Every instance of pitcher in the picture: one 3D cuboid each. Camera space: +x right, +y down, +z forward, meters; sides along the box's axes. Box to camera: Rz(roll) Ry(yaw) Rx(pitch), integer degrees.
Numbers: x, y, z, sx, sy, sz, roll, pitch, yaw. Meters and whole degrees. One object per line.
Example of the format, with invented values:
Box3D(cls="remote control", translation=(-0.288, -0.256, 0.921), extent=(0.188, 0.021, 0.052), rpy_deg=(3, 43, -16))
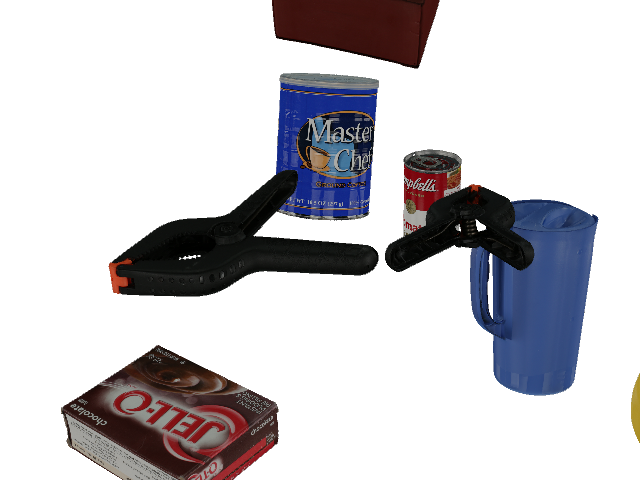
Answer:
Box3D(cls="pitcher", translation=(0.276, 0.076, 1.394), extent=(0.149, 0.243, 0.144), rpy_deg=(5, 20, 16))

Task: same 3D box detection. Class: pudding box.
Box3D(cls="pudding box", translation=(-0.097, 0.121, 0.696), extent=(0.114, 0.039, 0.089), rpy_deg=(19, 34, 33))

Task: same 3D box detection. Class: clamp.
Box3D(cls="clamp", translation=(-0.076, -0.001, 0.899), extent=(0.209, 0.036, 0.165), rpy_deg=(-12, 33, -15))
Box3D(cls="clamp", translation=(0.137, -0.010, 0.926), extent=(0.120, 0.039, 0.171), rpy_deg=(8, 26, 21))

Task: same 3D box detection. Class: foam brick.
Box3D(cls="foam brick", translation=(0.020, -0.128, 0.533), extent=(0.078, 0.053, 0.051), rpy_deg=(14, -25, 10))

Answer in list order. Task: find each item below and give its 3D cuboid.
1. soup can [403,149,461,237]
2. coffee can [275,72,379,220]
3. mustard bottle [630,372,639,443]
Box3D(cls="soup can", translation=(0.132, -0.049, 1.269), extent=(0.068, 0.102, 0.068), rpy_deg=(-1, 26, 0))
Box3D(cls="coffee can", translation=(0.005, -0.100, 1.113), extent=(0.103, 0.140, 0.103), rpy_deg=(3, 13, -1))
Box3D(cls="mustard bottle", translation=(0.219, 0.102, 0.565), extent=(0.096, 0.058, 0.191), rpy_deg=(-3, 36, 0))
